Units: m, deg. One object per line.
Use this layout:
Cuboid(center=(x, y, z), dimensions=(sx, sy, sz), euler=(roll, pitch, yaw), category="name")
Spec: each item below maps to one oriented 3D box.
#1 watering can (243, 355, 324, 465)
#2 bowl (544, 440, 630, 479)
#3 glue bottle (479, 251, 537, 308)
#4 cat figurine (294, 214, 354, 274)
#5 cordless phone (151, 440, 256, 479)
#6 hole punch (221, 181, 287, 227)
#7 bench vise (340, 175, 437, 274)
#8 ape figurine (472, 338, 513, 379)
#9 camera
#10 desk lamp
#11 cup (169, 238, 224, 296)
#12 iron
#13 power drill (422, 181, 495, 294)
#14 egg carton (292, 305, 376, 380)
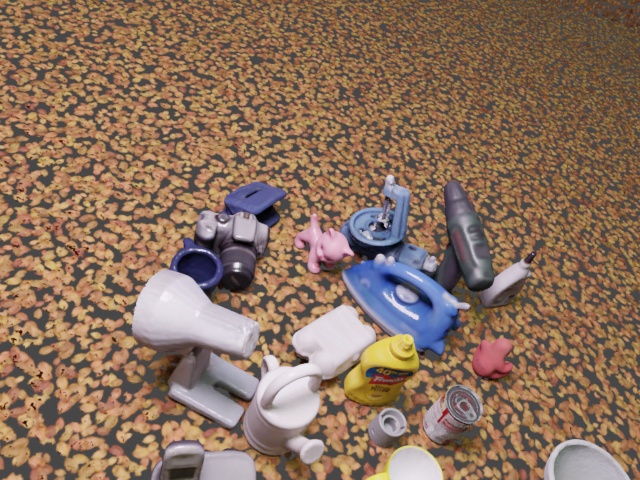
Cuboid(center=(-0.046, 0.251, 0.868), dimensions=(0.172, 0.194, 0.101), euler=(43, 50, 17), category="watering can")
Cuboid(center=(0.448, 0.436, 0.980), dimensions=(0.168, 0.074, 0.167), euler=(11, 48, -12), category="bowl")
Cuboid(center=(0.405, 0.080, 1.201), dimensions=(0.078, 0.173, 0.037), euler=(-4, 53, -24), category="glue bottle")
Cuboid(center=(0.011, 0.004, 1.154), dimensions=(0.067, 0.117, 0.127), euler=(-15, 57, -30), category="cat figurine")
Cuboid(center=(-0.152, 0.320, 0.774), dimensions=(0.148, 0.185, 0.094), euler=(0, 51, -21), category="cordless phone")
Cuboid(center=(-0.138, -0.077, 1.185), dimensions=(0.101, 0.091, 0.109), euler=(40, 49, 15), category="hole punch")
Cuboid(center=(0.158, -0.025, 1.165), dimensions=(0.207, 0.219, 0.121), euler=(22, 47, -2), category="bench vise")
Cuboid(center=(0.340, 0.223, 1.109), dimensions=(0.076, 0.092, 0.077), euler=(-9, 55, -27), category="ape figurine")
Cuboid(center=(-0.169, 0.016, 1.086), dimensions=(0.143, 0.101, 0.136), euler=(10, 48, -12), category="camera")
Cuboid(center=(-0.180, 0.162, 0.879), dimensions=(0.203, 0.213, 0.118), euler=(27, 47, 3), category="desk lamp")
Cuboid(center=(-0.229, 0.063, 1.027), dimensions=(0.092, 0.095, 0.117), euler=(-9, 55, -27), category="cup")
Cuboid(center=(0.163, 0.100, 1.113), dimensions=(0.258, 0.141, 0.119), euler=(35, 48, 10), category="iron")
Cuboid(center=(0.268, 0.025, 1.171), dimensions=(0.076, 0.208, 0.229), euler=(-2, 52, -22), category="power drill")
Cuboid(center=(0.028, 0.186, 1.037), dimensions=(0.151, 0.069, 0.107), euler=(-27, 65, -36), category="egg carton")
